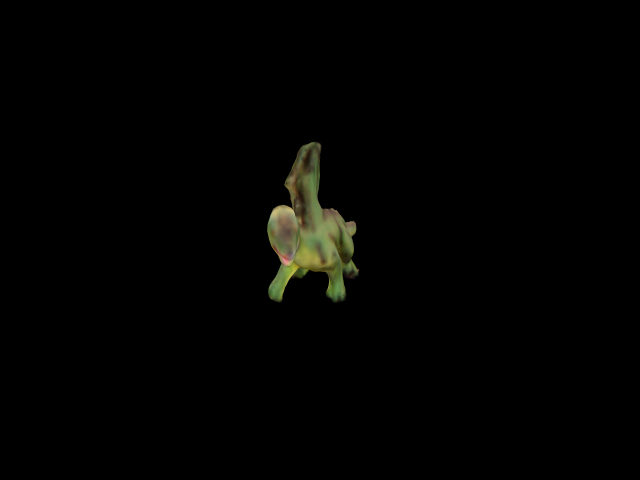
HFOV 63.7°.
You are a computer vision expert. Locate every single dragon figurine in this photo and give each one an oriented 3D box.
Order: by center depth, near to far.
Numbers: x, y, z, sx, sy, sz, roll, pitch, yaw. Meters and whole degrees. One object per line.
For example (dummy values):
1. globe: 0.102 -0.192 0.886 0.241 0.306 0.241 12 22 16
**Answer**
1. dragon figurine: 0.003 -0.043 0.850 0.122 0.238 0.418 6 25 14
